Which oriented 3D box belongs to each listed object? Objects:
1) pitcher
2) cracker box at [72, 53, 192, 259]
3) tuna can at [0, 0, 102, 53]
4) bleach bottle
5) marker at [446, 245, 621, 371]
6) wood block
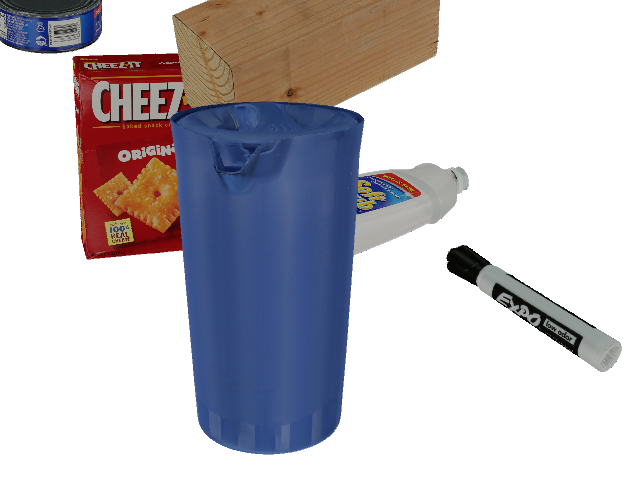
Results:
[{"bbox_3d":[-0.034,0.021,0.777,0.149,0.243,0.145,-10,20,-30],"label":"pitcher"},{"bbox_3d":[-0.183,-0.092,1.170,0.164,0.214,0.072,-5,26,-17],"label":"cracker box"},{"bbox_3d":[-0.213,-0.178,0.830,0.086,0.034,0.086,5,35,-3],"label":"tuna can"},{"bbox_3d":[0.049,-0.037,1.176,0.250,0.068,0.103,-20,43,-23],"label":"bleach bottle"},{"bbox_3d":[0.117,0.035,0.606,0.020,0.020,0.121,0,27,-44],"label":"marker"},{"bbox_3d":[-0.007,-0.170,0.891,0.205,0.091,0.090,-29,52,-22],"label":"wood block"}]
